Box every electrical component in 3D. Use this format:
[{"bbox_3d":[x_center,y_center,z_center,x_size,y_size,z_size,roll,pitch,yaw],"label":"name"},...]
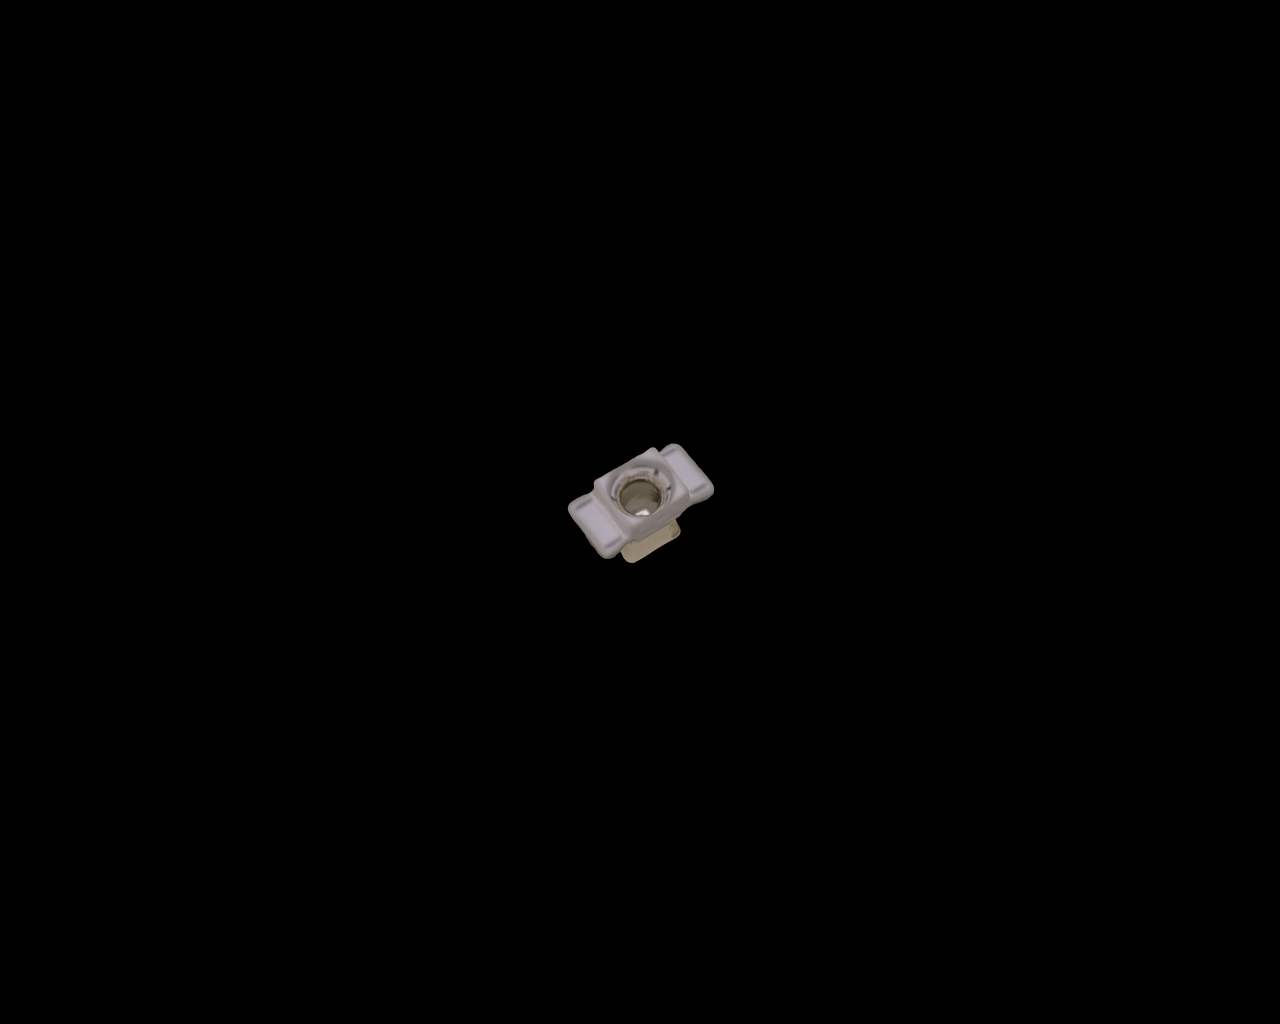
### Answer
[{"bbox_3d":[0.001,-0.003,0.650,0.081,0.042,0.063,-30,-23,-14],"label":"electrical component"}]
